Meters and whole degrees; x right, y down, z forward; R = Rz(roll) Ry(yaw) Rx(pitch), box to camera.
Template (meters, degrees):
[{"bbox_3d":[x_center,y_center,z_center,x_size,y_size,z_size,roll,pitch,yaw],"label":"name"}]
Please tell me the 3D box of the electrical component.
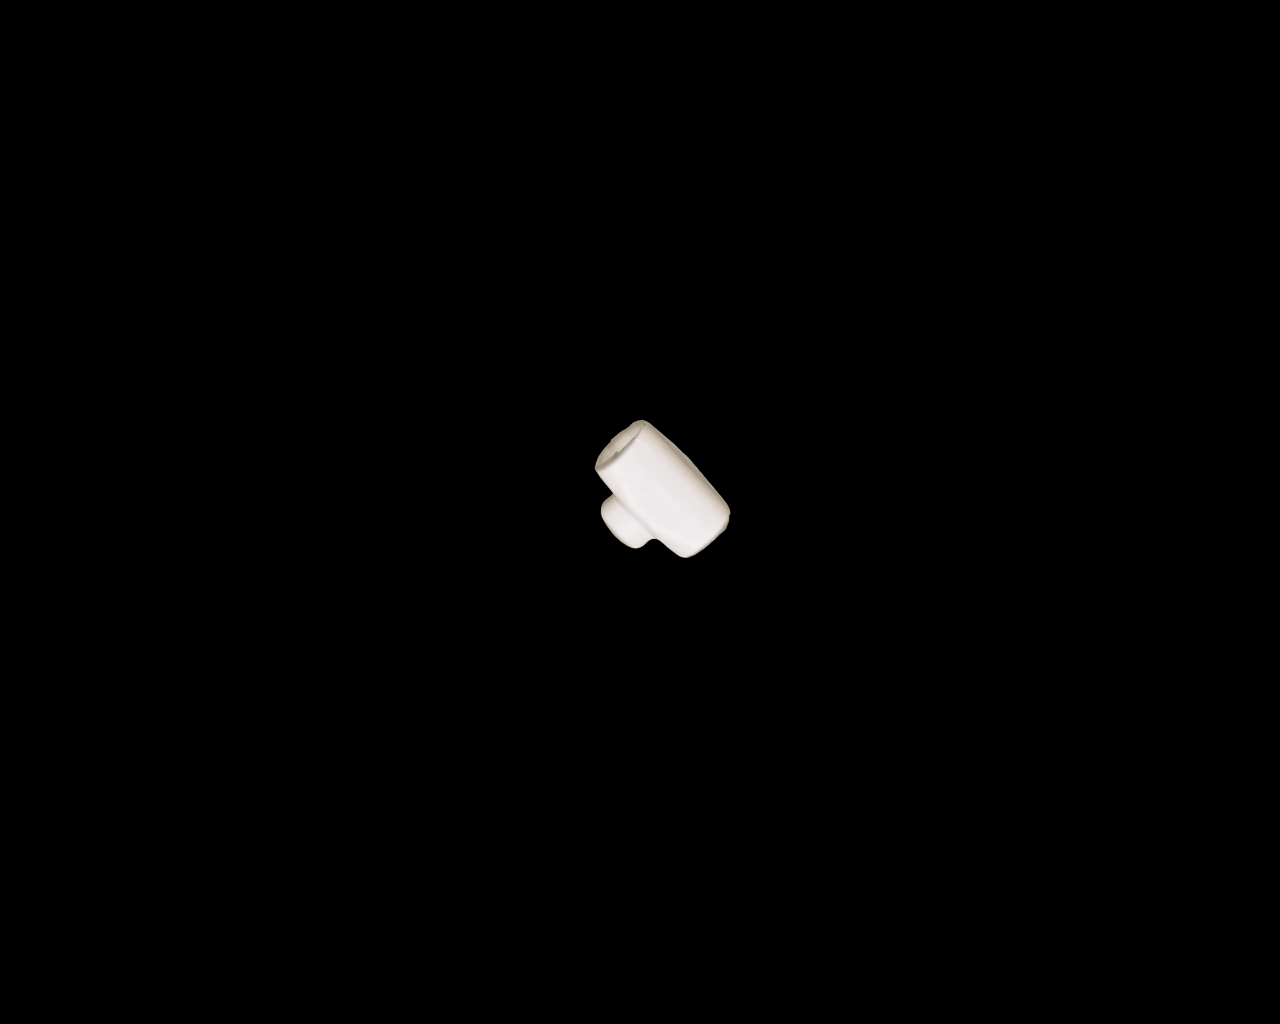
[{"bbox_3d":[0.001,-0.003,0.650,0.079,0.077,0.044,-41,16,14],"label":"electrical component"}]
